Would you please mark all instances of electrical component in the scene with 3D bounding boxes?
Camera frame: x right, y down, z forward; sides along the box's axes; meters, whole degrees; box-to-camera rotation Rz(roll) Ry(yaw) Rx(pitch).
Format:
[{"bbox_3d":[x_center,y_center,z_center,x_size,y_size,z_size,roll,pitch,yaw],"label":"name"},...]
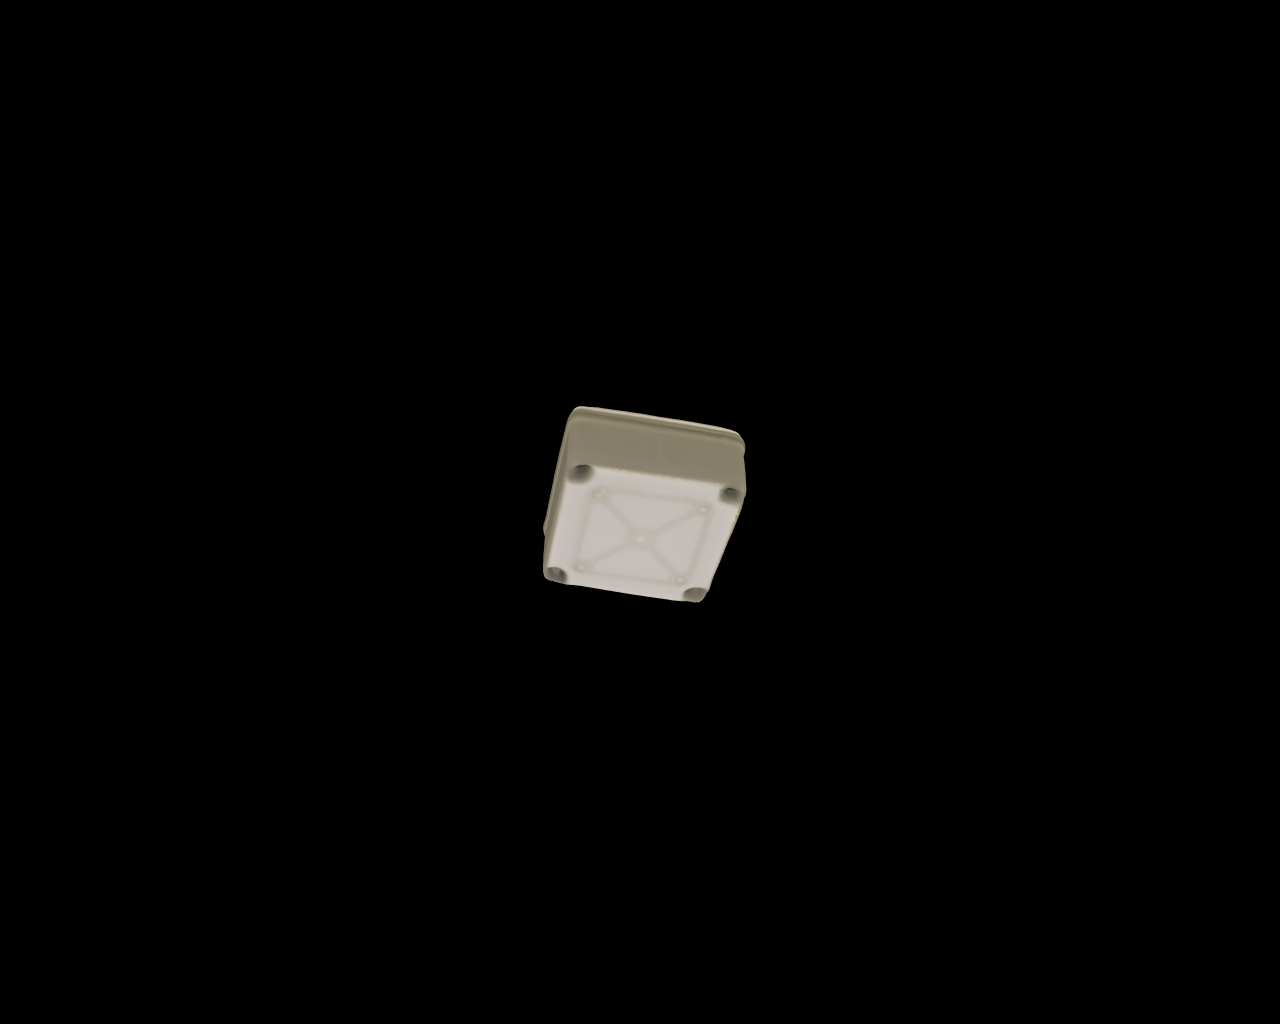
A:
[{"bbox_3d":[0.001,-0.003,0.650,0.109,0.056,0.108,9,-46,-8],"label":"electrical component"}]
